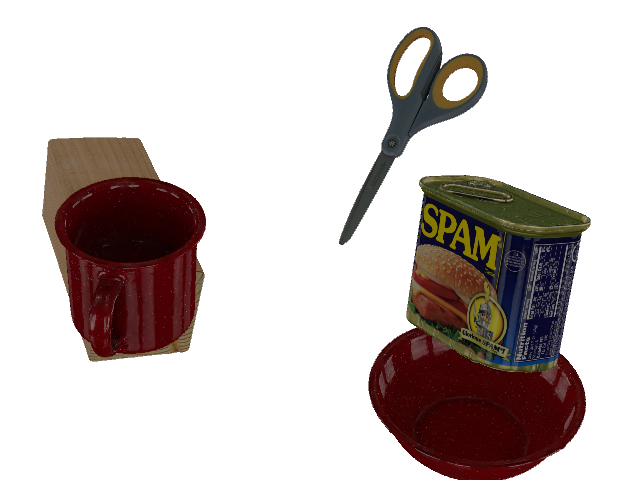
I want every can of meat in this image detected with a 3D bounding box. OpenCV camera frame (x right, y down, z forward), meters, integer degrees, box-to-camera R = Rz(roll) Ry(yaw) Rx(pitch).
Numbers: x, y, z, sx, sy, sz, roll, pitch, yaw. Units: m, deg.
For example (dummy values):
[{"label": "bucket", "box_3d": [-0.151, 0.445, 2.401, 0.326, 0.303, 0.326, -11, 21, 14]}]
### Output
[{"label": "can of meat", "box_3d": [0.094, 0.017, 0.592, 0.057, 0.084, 0.102, -4, 19, -30]}]

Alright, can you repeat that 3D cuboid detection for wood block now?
[{"label": "wood block", "box_3d": [-0.181, 0.001, 0.946, 0.090, 0.091, 0.206, -3, 38, -26]}]

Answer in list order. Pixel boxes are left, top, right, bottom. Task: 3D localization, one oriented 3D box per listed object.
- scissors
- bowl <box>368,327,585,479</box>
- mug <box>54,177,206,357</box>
[{"label": "scissors", "box_3d": [0.082, -0.085, 0.908, 0.096, 0.202, 0.016, 10, -11, 20]}, {"label": "bowl", "box_3d": [0.116, 0.130, 0.813, 0.162, 0.055, 0.162, 0, 36, 0]}, {"label": "mug", "box_3d": [-0.122, 0.026, 0.677, 0.093, 0.081, 0.117, 7, 38, 2]}]
